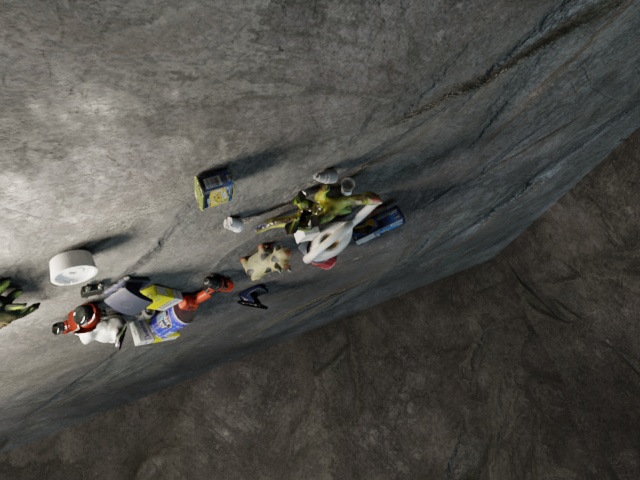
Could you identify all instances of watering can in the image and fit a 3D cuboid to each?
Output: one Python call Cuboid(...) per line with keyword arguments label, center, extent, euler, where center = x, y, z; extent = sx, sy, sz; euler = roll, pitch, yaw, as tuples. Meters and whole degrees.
Cuboid(label="watering can", center=(0.069, -0.023, 1.821), extent=(0.351, 0.104, 0.221), euler=(-39, 179, -21))

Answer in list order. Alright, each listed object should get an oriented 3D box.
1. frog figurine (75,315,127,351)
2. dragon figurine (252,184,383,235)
Cuboid(label="frog figurine", center=(-0.763, 0.311, 1.795), extent=(0.159, 0.125, 0.135), euler=(18, 161, -6))
Cuboid(label="dragon figurine", center=(0.005, -0.081, 1.602), extent=(0.407, 0.123, 0.243), euler=(-16, 170, 36))
